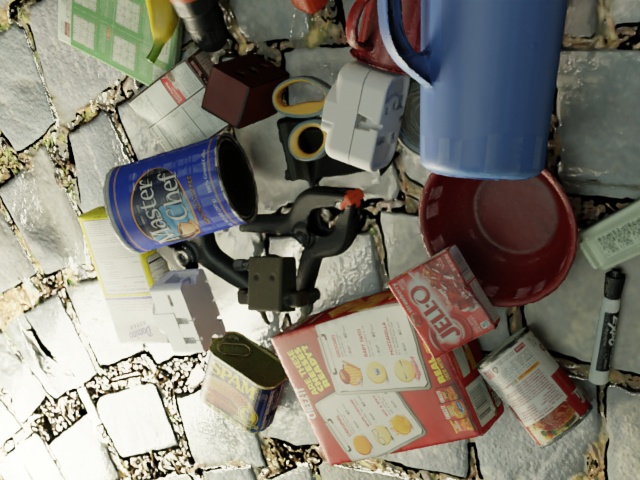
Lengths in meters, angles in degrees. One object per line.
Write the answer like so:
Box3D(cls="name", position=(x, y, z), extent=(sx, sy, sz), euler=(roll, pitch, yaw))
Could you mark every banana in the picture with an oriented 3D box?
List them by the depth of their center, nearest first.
Box3D(cls="banana", position=(-0.199, -0.293, 1.163), extent=(0.070, 0.037, 0.198), euler=(-28, 76, 7))

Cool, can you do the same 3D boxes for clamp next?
Box3D(cls="clamp", position=(-0.008, 0.001, 1.171), extent=(0.172, 0.039, 0.120), euler=(-26, 101, 44))
Box3D(cls="clamp", position=(-0.157, 0.022, 1.281), extent=(0.165, 0.036, 0.210), euler=(-33, 93, 38))

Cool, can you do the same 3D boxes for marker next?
Box3D(cls="marker", position=(0.275, 0.083, 1.023), extent=(0.020, 0.020, 0.121), euler=(16, 118, 28))

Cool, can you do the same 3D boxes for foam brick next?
Box3D(cls="foam brick", position=(-0.078, -0.158, 1.128), extent=(0.053, 0.078, 0.051), euler=(31, 122, 18))

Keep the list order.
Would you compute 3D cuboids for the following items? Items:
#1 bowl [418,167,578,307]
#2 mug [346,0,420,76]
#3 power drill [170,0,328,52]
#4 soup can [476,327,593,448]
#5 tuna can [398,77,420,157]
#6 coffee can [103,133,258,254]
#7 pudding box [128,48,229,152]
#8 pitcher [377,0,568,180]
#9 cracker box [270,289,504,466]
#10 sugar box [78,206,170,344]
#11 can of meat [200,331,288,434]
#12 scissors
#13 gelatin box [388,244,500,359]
Box3D(cls="bowl", position=(0.178, -0.020, 1.024), extent=(0.162, 0.055, 0.162), euler=(14, 116, 29))
Box3D(cls="mug", position=(0.071, -0.203, 0.987), extent=(0.093, 0.117, 0.081), euler=(36, 123, 44))
Box3D(cls="power drill", position=(-0.083, -0.266, 1.071), extent=(0.188, 0.057, 0.184), euler=(6, 139, 30))
Box3D(cls="soup can", position=(0.212, 0.146, 1.062), extent=(0.102, 0.068, 0.069), euler=(51, 128, 6))
Box3D(cls="tuna can", position=(0.112, -0.122, 1.040), extent=(0.086, 0.033, 0.086), euler=(14, 116, 29))
Box3D(cls="coffee can", position=(-0.153, -0.051, 1.181), extent=(0.140, 0.102, 0.103), euler=(-15, 101, 17))
Box3D(cls="pudding box", position=(-0.149, -0.149, 1.197), extent=(0.114, 0.039, 0.090), euler=(-28, 104, 40))
Box3D(cls="pitcher", position=(0.135, -0.176, 0.902), extent=(0.149, 0.144, 0.243), euler=(7, 101, 23))
Box3D(cls="cracker box", position=(0.072, 0.143, 1.155), extent=(0.214, 0.072, 0.164), euler=(-21, 95, 39))
Box3D(cls="sugar box", position=(-0.233, 0.043, 1.338), extent=(0.094, 0.048, 0.176), euler=(-3, 111, 35))
Box3D(cls="can of meat", position=(-0.093, 0.173, 1.289), extent=(0.102, 0.057, 0.084), euler=(31, 126, 21))
Box3D(cls="scissors", position=(0.035, -0.120, 1.059), extent=(0.202, 0.016, 0.096), euler=(11, 107, 34))
Box3D(cls="gelatin box", position=(0.120, 0.061, 1.032), extent=(0.073, 0.030, 0.089), euler=(-31, 90, 28))
